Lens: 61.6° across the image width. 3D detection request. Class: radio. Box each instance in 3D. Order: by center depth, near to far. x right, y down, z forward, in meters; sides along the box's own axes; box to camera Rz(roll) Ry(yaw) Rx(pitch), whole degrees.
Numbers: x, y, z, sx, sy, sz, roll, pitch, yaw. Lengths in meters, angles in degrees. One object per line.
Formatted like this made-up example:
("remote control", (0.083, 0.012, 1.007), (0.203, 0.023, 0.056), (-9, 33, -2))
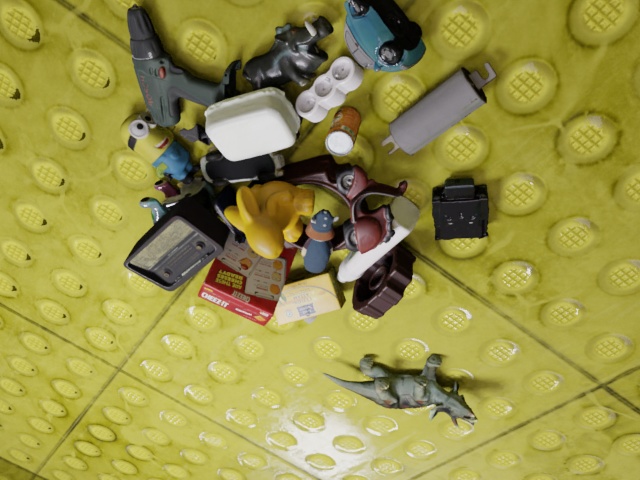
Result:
("radio", (-0.309, 0.016, 1.167), (0.131, 0.073, 0.229), (38, 129, -24))

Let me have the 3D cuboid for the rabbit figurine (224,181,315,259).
("rabbit figurine", (-0.097, -0.042, 1.035), (0.162, 0.173, 0.122), (31, 131, -16))

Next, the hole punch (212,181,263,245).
("hole punch", (-0.156, -0.071, 1.165), (0.092, 0.142, 0.115), (-24, 111, 17))

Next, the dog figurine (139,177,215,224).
("dog figurine", (-0.312, -0.032, 1.245), (0.192, 0.108, 0.218), (-3, 130, 11))

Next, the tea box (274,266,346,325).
("tea box", (-0.034, 0.135, 1.303), (0.170, 0.068, 0.098), (-19, 97, 17))

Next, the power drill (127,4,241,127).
("power drill", (-0.258, -0.318, 1.027), (0.207, 0.086, 0.231), (7, 130, 2))

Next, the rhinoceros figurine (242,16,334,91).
("rhinoceros figurine", (-0.054, -0.333, 0.981), (0.190, 0.073, 0.112), (-23, 108, 29))

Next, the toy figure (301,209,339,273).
("toy figure", (-0.003, -0.002, 1.116), (0.058, 0.064, 0.154), (36, 132, 34))

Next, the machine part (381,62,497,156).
("machine part", (0.214, -0.233, 0.988), (0.243, 0.079, 0.079), (-34, 114, 30))

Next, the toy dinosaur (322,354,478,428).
("toy dinosaur", (0.222, 0.410, 1.460), (0.405, 0.131, 0.191), (0, 126, 20))

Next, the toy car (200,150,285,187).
("toy car", (-0.163, -0.158, 1.126), (0.202, 0.056, 0.073), (-3, 112, 26))

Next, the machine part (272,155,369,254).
("machine part", (-0.007, -0.069, 1.158), (0.202, 0.087, 0.200), (-11, 124, 22))

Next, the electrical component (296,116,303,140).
("electrical component", (-0.082, -0.228, 1.077), (0.102, 0.045, 0.078), (-3, 125, 15))

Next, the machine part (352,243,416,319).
("machine part", (0.140, 0.090, 1.195), (0.056, 0.179, 0.179), (33, 127, -15))

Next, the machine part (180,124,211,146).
("machine part", (-0.212, -0.216, 1.106), (0.139, 0.084, 0.039), (-2, 83, 2))

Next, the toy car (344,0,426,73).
("toy car", (0.094, -0.346, 0.915), (0.161, 0.109, 0.103), (45, 141, -11))

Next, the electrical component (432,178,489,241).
("electrical component", (0.290, -0.065, 1.112), (0.115, 0.058, 0.134), (-5, 126, 14))

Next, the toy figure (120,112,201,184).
("toy figure", (-0.343, -0.190, 1.144), (0.089, 0.082, 0.180), (-31, 117, 29))

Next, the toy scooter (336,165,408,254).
("toy scooter", (0.108, -0.061, 1.053), (0.135, 0.075, 0.183), (-6, 110, 6))
